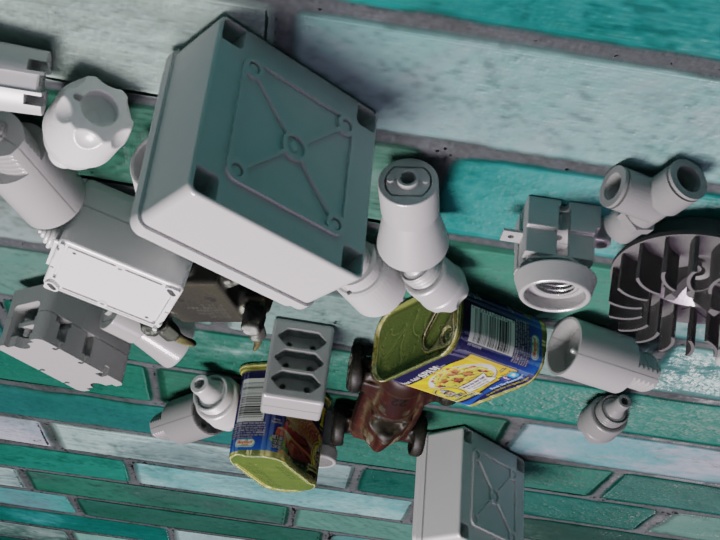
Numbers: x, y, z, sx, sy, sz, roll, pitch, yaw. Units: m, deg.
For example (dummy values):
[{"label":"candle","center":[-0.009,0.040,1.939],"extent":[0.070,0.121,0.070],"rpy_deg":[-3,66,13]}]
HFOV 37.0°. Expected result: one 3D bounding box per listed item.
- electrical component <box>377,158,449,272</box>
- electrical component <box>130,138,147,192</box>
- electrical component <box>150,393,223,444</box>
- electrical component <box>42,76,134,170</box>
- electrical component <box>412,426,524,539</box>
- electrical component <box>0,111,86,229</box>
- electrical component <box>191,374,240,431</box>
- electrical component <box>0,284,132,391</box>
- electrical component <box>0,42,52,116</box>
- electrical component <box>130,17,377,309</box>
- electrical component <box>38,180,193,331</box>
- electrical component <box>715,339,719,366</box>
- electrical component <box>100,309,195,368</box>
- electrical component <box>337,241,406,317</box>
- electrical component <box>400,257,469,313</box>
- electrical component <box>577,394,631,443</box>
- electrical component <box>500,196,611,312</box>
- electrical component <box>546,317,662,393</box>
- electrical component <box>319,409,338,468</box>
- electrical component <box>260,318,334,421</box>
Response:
[{"label":"electrical component","center":[0.030,-0.034,0.631],"extent":[0.044,0.044,0.065],"rpy_deg":[3,147,8]},{"label":"electrical component","center":[-0.085,-0.044,0.635],"extent":[0.079,0.043,0.077],"rpy_deg":[0,151,13]},{"label":"electrical component","center":[-0.161,0.139,1.000],"extent":[0.043,0.043,0.081],"rpy_deg":[28,146,-33]},{"label":"electrical component","center":[-0.154,-0.076,0.593],"extent":[0.043,0.043,0.062],"rpy_deg":[22,150,-26]},{"label":"electrical component","center":[0.104,0.216,1.012],"extent":[0.056,0.108,0.109],"rpy_deg":[-19,143,36]},{"label":"electrical component","center":[-0.198,-0.063,0.628],"extent":[0.043,0.043,0.081],"rpy_deg":[-1,151,15]},{"label":"electrical component","center":[-0.125,0.112,0.940],"extent":[0.043,0.043,0.062],"rpy_deg":[-6,148,23]},{"label":"electrical component","center":[-0.224,0.049,0.832],"extent":[0.050,0.055,0.089],"rpy_deg":[-12,147,31]},{"label":"electrical component","center":[-0.187,-0.101,0.559],"extent":[0.046,0.040,0.040],"rpy_deg":[8,153,-11]},{"label":"electrical component","center":[-0.050,-0.052,0.544],"extent":[0.109,0.108,0.056],"rpy_deg":[28,143,-34]},{"label":"electrical component","center":[-0.158,-0.014,0.695],"extent":[0.096,0.061,0.061],"rpy_deg":[23,144,-14]},{"label":"electrical component","center":[0.288,0.035,0.679],"extent":[0.078,0.057,0.113],"rpy_deg":[16,151,-16]},{"label":"electrical component","center":[-0.165,0.042,0.822],"extent":[0.065,0.044,0.044],"rpy_deg":[31,144,-29]},{"label":"electrical component","center":[0.000,0.000,0.702],"extent":[0.040,0.040,0.078],"rpy_deg":[-7,149,26]},{"label":"electrical component","center":[0.043,0.002,0.702],"extent":[0.035,0.035,0.061],"rpy_deg":[-14,143,35]},{"label":"electrical component","center":[0.204,0.119,0.882],"extent":[0.035,0.035,0.061],"rpy_deg":[12,150,-8]},{"label":"electrical component","center":[0.117,-0.008,0.641],"extent":[0.066,0.055,0.048],"rpy_deg":[8,152,-2]},{"label":"electrical component","center":[0.181,0.066,0.778],"extent":[0.081,0.043,0.043],"rpy_deg":[18,150,-20]},{"label":"electrical component","center":[-0.039,0.156,0.999],"extent":[0.040,0.046,0.040],"rpy_deg":[6,152,3]},{"label":"electrical component","center":[-0.051,0.085,0.848],"extent":[0.047,0.065,0.076],"rpy_deg":[9,152,-3]}]
